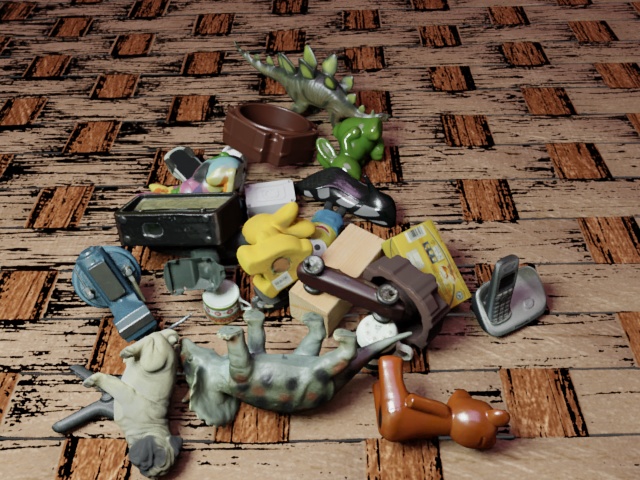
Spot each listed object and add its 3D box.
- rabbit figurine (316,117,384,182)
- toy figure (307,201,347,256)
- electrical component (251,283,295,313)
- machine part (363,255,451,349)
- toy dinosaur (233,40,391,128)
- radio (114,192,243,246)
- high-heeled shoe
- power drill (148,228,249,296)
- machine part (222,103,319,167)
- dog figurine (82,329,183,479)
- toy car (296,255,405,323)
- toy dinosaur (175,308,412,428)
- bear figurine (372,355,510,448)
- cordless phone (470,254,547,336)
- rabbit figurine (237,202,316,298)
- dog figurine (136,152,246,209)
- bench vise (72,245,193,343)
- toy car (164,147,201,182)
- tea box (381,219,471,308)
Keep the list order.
[{"bbox_3d":[0.068,-0.209,1.290,0.159,0.121,0.170,14,65,8],"label":"rabbit figurine"},{"bbox_3d":[0.001,-0.002,1.135,0.082,0.089,0.180,5,39,23],"label":"toy figure"},{"bbox_3d":[-0.090,0.105,1.065,0.102,0.045,0.078,-22,53,-17],"label":"electrical component"},{"bbox_3d":[0.151,0.110,0.974,0.056,0.179,0.180,-33,56,-28],"label":"machine part"},{"bbox_3d":[-0.031,-0.401,1.406,0.472,0.198,0.105,22,50,18],"label":"toy dinosaur"},{"bbox_3d":[-0.283,-0.043,1.075,0.230,0.073,0.131,-2,22,12],"label":"radio"},{"bbox_3d":[0.060,-0.088,1.236,0.249,0.145,0.086,3,44,43],"label":"high-heeled shoe"},{"bbox_3d":[-0.256,0.034,1.082,0.232,0.085,0.207,-4,17,-2],"label":"power drill"},{"bbox_3d":[-0.120,-0.264,1.316,0.201,0.087,0.201,34,35,27],"label":"machine part"},{"bbox_3d":[-0.262,0.263,0.876,0.172,0.121,0.190,-41,82,-6],"label":"dog figurine"},{"bbox_3d":[0.054,0.083,0.935,0.202,0.089,0.053,20,57,13],"label":"toy car"},{"bbox_3d":[-0.056,0.223,0.893,0.405,0.192,0.131,6,17,-1],"label":"toy dinosaur"},{"bbox_3d":[0.191,0.267,0.867,0.196,0.120,0.132,-1,45,-1],"label":"bear figurine"},{"bbox_3d":[0.353,0.078,0.981,0.147,0.184,0.089,-22,47,-16],"label":"cordless phone"},{"bbox_3d":[-0.093,-0.003,1.034,0.162,0.121,0.173,-42,38,0],"label":"rabbit figurine"},{"bbox_3d":[-0.283,-0.110,1.175,0.219,0.191,0.108,10,27,2],"label":"dog figurine"},{"bbox_3d":[-0.381,0.096,1.023,0.129,0.223,0.241,-46,27,-12],"label":"bench vise"},{"bbox_3d":[-0.304,-0.158,1.297,0.073,0.056,0.202,-37,60,-19],"label":"toy car"},{"bbox_3d":[0.202,0.057,1.031,0.098,0.068,0.169,-23,86,-18],"label":"tea box"}]
